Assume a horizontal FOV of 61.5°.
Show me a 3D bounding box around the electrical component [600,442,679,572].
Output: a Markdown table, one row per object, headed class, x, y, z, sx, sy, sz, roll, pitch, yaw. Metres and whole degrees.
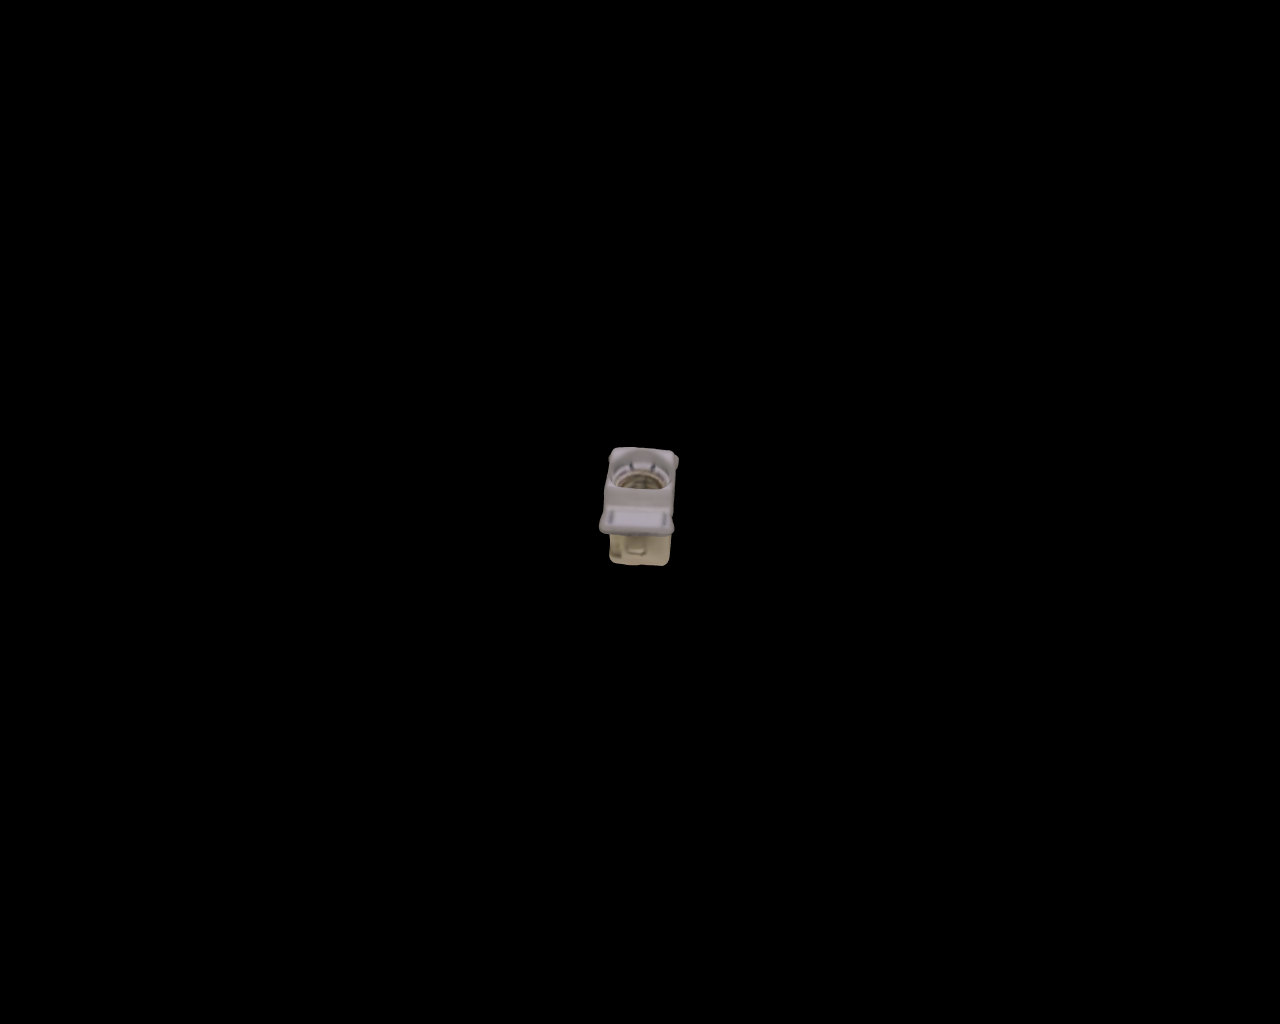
| class | x | y | z | sx | sy | sz | roll | pitch | yaw |
| --- | --- | --- | --- | --- | --- | --- | --- | --- | --- |
| electrical component | 0.001 | -0.003 | 0.650 | 0.042 | 0.063 | 0.081 | 3 | 37 | 4 |
